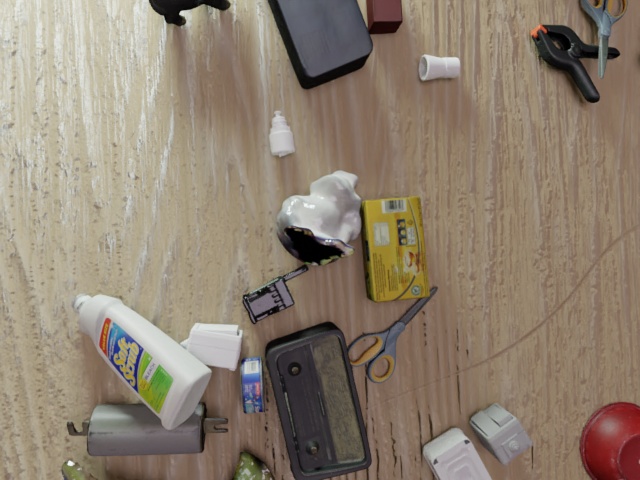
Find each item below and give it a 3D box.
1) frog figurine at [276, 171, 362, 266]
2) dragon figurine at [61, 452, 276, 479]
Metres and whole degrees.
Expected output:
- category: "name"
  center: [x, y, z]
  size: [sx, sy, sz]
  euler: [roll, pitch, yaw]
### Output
- category: "frog figurine"
  center: [0.003, -0.043, 0.854]
  size: [0.137, 0.120, 0.163]
  euler: [11, 52, 2]
- category: "dragon figurine"
  center: [-0.183, 0.437, 0.810]
  size: [0.245, 0.121, 0.408]
  euler: [-37, 97, -18]
